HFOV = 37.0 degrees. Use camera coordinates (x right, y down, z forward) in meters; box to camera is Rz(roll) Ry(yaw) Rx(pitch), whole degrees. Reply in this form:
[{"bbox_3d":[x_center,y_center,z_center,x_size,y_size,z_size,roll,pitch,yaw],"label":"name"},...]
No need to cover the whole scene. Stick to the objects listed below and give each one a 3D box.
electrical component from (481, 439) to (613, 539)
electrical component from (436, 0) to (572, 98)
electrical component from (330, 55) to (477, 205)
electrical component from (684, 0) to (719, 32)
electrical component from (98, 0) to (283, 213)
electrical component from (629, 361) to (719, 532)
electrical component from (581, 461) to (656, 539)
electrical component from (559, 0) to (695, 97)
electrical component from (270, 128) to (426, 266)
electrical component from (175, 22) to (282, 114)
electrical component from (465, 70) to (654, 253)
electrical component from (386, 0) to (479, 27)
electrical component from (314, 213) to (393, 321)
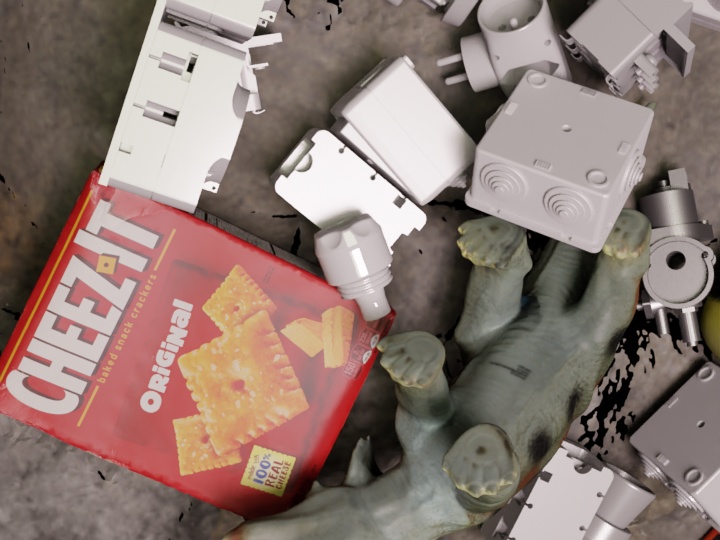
[{"bbox_3d":[0.129,0.163,0.756,0.050,0.055,0.089,25,95,-12],"label":"electrical component"},{"bbox_3d":[0.090,-0.138,0.694,0.079,0.043,0.077,-13,145,17],"label":"electrical component"},{"bbox_3d":[0.030,-0.083,0.696,0.061,0.061,0.096,-42,103,0],"label":"electrical component"},{"bbox_3d":[0.243,-0.186,0.705,0.066,0.076,0.047,15,97,-11],"label":"electrical component"},{"bbox_3d":[-0.085,-0.131,0.603,0.060,0.105,0.186,18,97,-12],"label":"electrical component"},{"bbox_3d":[0.248,0.120,0.747,0.100,0.099,0.048,-44,115,0],"label":"electrical component"},{"bbox_3d":[0.179,0.172,0.772,0.045,0.045,0.055,30,94,-13],"label":"electrical component"},{"bbox_3d":[0.167,-0.147,0.670,0.063,0.121,0.078,-45,81,13],"label":"electrical component"},{"bbox_3d":[-0.010,-0.046,0.699,0.089,0.055,0.050,39,92,-13],"label":"electrical component"},{"bbox_3d":[-0.089,-0.127,0.680,0.081,0.042,0.063,-10,102,-7],"label":"electrical component"},{"bbox_3d":[0.122,-0.069,0.653,0.100,0.048,0.099,22,54,17],"label":"electrical component"},{"bbox_3d":[0.053,-0.189,0.691,0.055,0.048,0.066,34,93,-5],"label":"electrical component"},{"bbox_3d":[0.000,0.000,0.655,0.043,0.043,0.062,-22,102,-5],"label":"electrical component"}]
